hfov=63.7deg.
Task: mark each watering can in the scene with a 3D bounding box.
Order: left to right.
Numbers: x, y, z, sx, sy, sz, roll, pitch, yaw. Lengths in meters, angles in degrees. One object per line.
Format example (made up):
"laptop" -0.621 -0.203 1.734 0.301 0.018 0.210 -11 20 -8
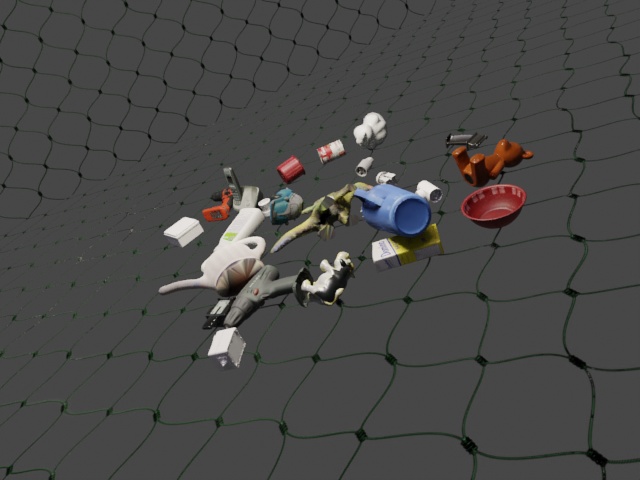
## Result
"watering can" -0.300 0.103 1.528 0.350 0.102 0.227 -32 30 -15

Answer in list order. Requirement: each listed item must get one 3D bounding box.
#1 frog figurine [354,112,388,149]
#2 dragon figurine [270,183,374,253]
"frog figurine" 0.196 -0.419 1.984 0.123 0.135 0.161 13 18 9
"dragon figurine" 0.005 -0.083 1.649 0.412 0.121 0.244 -28 12 -9
